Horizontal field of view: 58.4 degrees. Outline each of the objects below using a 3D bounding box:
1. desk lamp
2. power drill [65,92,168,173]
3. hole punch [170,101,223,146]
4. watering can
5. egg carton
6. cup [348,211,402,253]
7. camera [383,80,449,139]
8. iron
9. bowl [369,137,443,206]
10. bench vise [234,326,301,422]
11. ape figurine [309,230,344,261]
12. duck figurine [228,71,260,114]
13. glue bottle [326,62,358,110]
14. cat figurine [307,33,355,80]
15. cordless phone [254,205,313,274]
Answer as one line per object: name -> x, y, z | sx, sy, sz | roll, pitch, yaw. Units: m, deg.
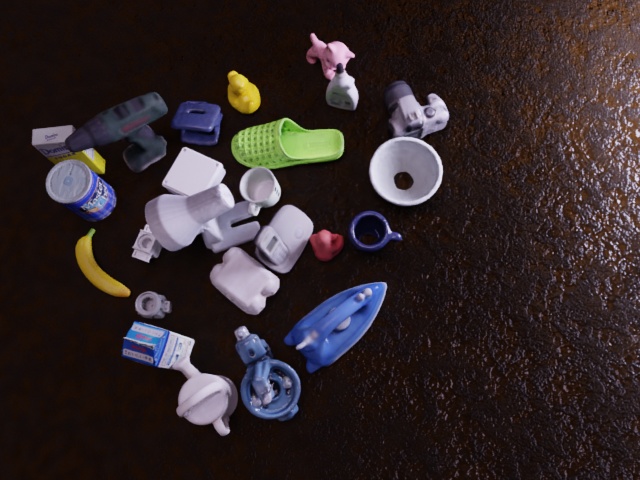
desk lamp -> -0.251, -0.049, 1.254 | 0.203, 0.213, 0.118 | -20, 75, -2
power drill -> -0.443, -0.238, 1.317 | 0.230, 0.208, 0.075 | -37, 76, -6
hole punch -> -0.298, -0.292, 1.385 | 0.108, 0.091, 0.101 | 5, 75, 5
watering can -> -0.241, 0.319, 1.165 | 0.172, 0.194, 0.101 | 33, 79, 11
egg carton -> -0.170, 0.092, 1.286 | 0.150, 0.069, 0.107 | 36, 80, 12
cup -> 0.123, -0.007, 1.283 | 0.117, 0.095, 0.092 | 10, 76, 6
camera -> 0.216, -0.316, 1.357 | 0.143, 0.101, 0.137 | -20, 75, -2
iron -> 0.045, 0.163, 1.218 | 0.258, 0.141, 0.118 | -40, 76, -7
bowl -> 0.196, -0.148, 1.327 | 0.167, 0.075, 0.167 | -1, 75, 3
bench vise -> -0.128, 0.277, 1.157 | 0.207, 0.220, 0.121 | 41, 81, 13
ape figurine -> 0.012, 0.005, 1.287 | 0.077, 0.092, 0.076 | 23, 78, 9
duck figurine -> -0.192, -0.367, 1.401 | 0.077, 0.086, 0.104 | -32, 76, -5
glue bottle -> 0.050, -0.364, 1.341 | 0.078, 0.173, 0.037 | 16, 77, 8
cat figurine -> 0.023, -0.457, 1.396 | 0.127, 0.118, 0.067 | 42, 81, 13
cordless phone -> -0.086, -0.015, 1.250 | 0.094, 0.185, 0.148 | 26, 78, 10
